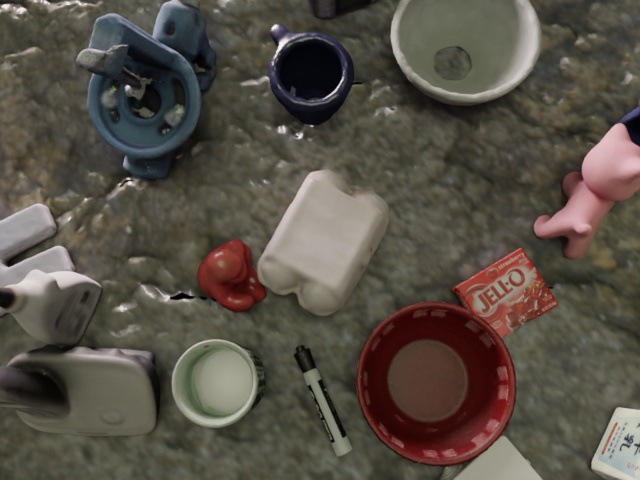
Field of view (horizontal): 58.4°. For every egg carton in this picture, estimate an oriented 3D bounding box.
[{"bbox_3d":[0.006,0.002,0.624,0.107,0.069,0.150,27,79,6],"label":"egg carton"}]

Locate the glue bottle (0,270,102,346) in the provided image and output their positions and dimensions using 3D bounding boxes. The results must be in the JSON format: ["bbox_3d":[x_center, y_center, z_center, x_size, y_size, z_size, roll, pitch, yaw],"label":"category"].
[{"bbox_3d":[-0.272,0.062,0.559,0.037,0.173,0.078,21,79,5],"label":"glue bottle"}]

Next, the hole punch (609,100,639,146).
[{"bbox_3d":[0.400,-0.125,0.637,0.101,0.091,0.108,-34,80,-6],"label":"hole punch"}]

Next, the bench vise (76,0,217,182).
[{"bbox_3d":[-0.184,-0.185,0.588,0.121,0.220,0.207,-1,78,0],"label":"bench vise"}]

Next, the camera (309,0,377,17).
[{"bbox_3d":[0.037,-0.365,0.686,0.143,0.101,0.137,-23,79,-4],"label":"camera"}]

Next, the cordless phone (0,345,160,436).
[{"bbox_3d":[-0.238,0.144,0.535,0.147,0.185,0.094,-1,78,1],"label":"cordless phone"}]

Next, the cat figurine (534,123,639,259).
[{"bbox_3d":[0.298,-0.052,0.609,0.067,0.118,0.128,31,80,7],"label":"cat figurine"}]

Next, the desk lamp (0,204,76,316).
[{"bbox_3d":[-0.387,0.020,0.548,0.203,0.213,0.118,-29,79,-5],"label":"desk lamp"}]

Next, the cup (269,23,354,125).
[{"bbox_3d":[-0.017,-0.180,0.650,0.092,0.095,0.117,-36,80,-7],"label":"cup"}]

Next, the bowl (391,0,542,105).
[{"bbox_3d":[0.163,-0.224,0.668,0.167,0.075,0.167,0,78,0],"label":"bowl"}]

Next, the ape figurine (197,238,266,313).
[{"bbox_3d":[-0.096,0.034,0.606,0.076,0.092,0.078,11,78,3],"label":"ape figurine"}]
